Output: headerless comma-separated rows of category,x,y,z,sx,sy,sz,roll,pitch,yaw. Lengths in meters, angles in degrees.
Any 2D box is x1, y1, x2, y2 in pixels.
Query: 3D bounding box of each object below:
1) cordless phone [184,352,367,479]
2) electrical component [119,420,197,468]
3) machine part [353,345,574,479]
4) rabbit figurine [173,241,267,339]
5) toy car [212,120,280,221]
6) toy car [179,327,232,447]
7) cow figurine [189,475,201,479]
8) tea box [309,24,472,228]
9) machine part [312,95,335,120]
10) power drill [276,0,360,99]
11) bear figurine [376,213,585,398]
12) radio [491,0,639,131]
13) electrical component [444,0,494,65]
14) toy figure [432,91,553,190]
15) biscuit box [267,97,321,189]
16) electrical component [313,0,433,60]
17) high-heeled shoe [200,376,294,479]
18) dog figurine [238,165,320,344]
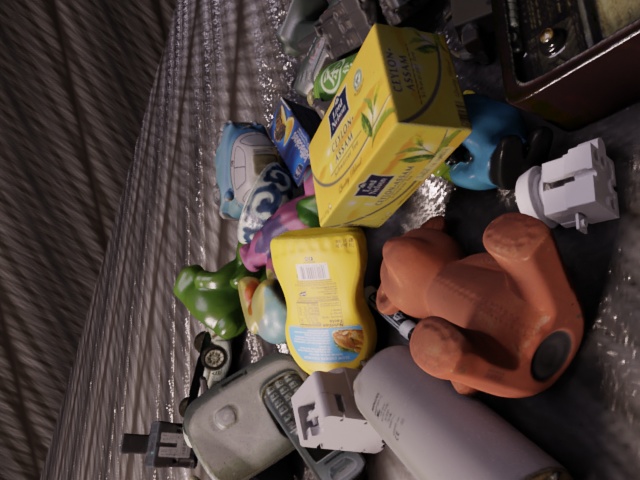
cordless phone,-0.047,0.216,0.563,0.184,0.146,0.088,35,146,52
electrical component,-0.262,0.334,0.883,0.048,0.119,0.075,-31,47,52
machine part,0.096,0.148,0.399,0.243,0.079,0.079,36,106,60
rabbit figurine,-0.121,0.050,0.800,0.170,0.121,0.159,-56,27,-1
toy car,-0.104,-0.109,0.843,0.103,0.109,0.161,9,100,55
toy car,-0.181,0.229,0.855,0.074,0.056,0.201,27,104,64
cow figurine,-0.126,0.336,0.630,0.194,0.127,0.085,96,-176,-73
tea box,0.050,-0.087,0.468,0.169,0.068,0.098,124,141,-58
machine part,0.046,-0.135,0.658,0.039,0.084,0.139,-42,37,-12
power drill,0.014,-0.335,0.820,0.207,0.086,0.232,48,119,49
bear figurine,0.097,0.030,0.416,0.120,0.131,0.196,-52,36,2
radio,0.202,-0.207,0.412,0.131,0.073,0.229,-31,48,51
electrical component,0.159,-0.226,0.533,0.078,0.045,0.102,-17,58,23
toy figure,0.121,-0.091,0.485,0.180,0.082,0.089,50,123,54
biscuit box,-0.019,-0.137,0.774,0.059,0.063,0.203,-61,30,22
electrical component,0.070,-0.281,0.646,0.115,0.058,0.134,-42,20,-22
high-heeled shoe,-0.109,0.284,0.712,0.249,0.086,0.145,36,136,46
dog figurine,-0.001,-0.002,0.627,0.219,0.108,0.192,-48,36,34
